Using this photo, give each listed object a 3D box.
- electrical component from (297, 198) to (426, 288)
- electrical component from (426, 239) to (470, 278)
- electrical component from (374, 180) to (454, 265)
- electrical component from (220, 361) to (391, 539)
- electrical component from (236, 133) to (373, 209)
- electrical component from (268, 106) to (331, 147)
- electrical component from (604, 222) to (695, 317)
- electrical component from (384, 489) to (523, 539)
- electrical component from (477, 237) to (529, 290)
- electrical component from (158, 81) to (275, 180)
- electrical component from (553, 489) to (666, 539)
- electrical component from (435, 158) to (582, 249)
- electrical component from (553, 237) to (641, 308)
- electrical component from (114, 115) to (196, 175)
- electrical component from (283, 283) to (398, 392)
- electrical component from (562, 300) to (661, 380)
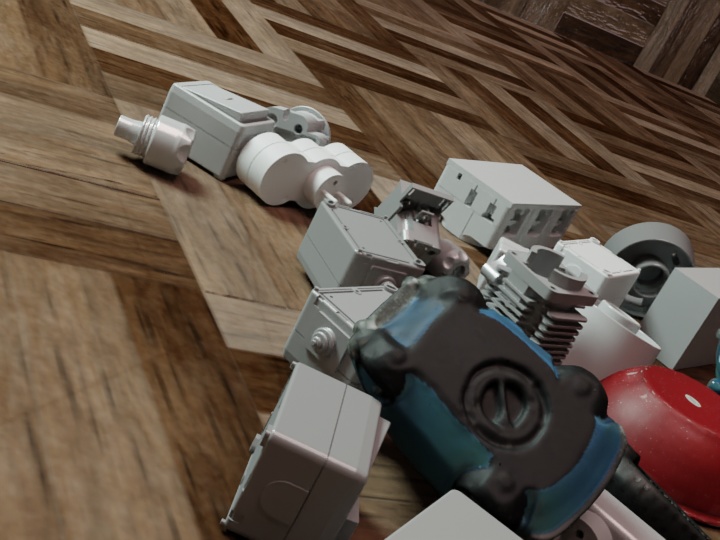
[{"bbox_3d":[0.000,0.000,0.806,0.062,0.061,0.096,13,25,-31],"label":"electrical component"},{"bbox_3d":[0.069,-0.013,0.954,0.035,0.035,0.061,7,26,-41],"label":"electrical component"},{"bbox_3d":[0.042,-0.035,0.921,0.042,0.081,0.063,15,53,-25],"label":"electrical component"},{"bbox_3d":[-0.024,0.097,0.555,0.061,0.061,0.096,26,21,-3],"label":"electrical component"},{"bbox_3d":[-0.037,-0.077,0.952,0.138,0.052,0.074,1,33,-49],"label":"electrical component"},{"bbox_3d":[-0.063,-0.127,1.028,0.078,0.058,0.057,19,17,19],"label":"electrical component"},{"bbox_3d":[0.297,-0.001,1.110,0.099,0.099,0.064,25,27,-5],"label":"electrical component"},{"bbox_3d":[0.051,0.161,0.512,0.100,0.048,0.100,35,23,20],"label":"electrical component"},{"bbox_3d":[0.149,0.003,0.991,0.066,0.047,0.076,27,21,0],"label":"electrical component"},{"bbox_3d":[-0.133,-0.132,0.954,0.096,0.061,0.062,32,22,14],"label":"electrical component"},{"bbox_3d":[0.131,0.156,0.622,0.077,0.044,0.079,39,24,29],"label":"electrical component"},{"bbox_3d":[0.151,-0.065,1.131,0.089,0.061,0.150,40,25,30],"label":"electrical component"},{"bbox_3d":[0.220,0.011,1.037,0.062,0.061,0.096,38,24,27],"label":"electrical component"},{"bbox_3d":[-0.169,-0.107,0.880,0.062,0.043,0.043,21,22,-12],"label":"electrical component"},{"bbox_3d":[-0.002,0.051,0.686,0.062,0.061,0.096,41,25,32],"label":"electrical component"},{"bbox_3d":[0.209,0.062,0.936,0.099,0.064,0.099,34,10,-7],"label":"electrical component"}]
